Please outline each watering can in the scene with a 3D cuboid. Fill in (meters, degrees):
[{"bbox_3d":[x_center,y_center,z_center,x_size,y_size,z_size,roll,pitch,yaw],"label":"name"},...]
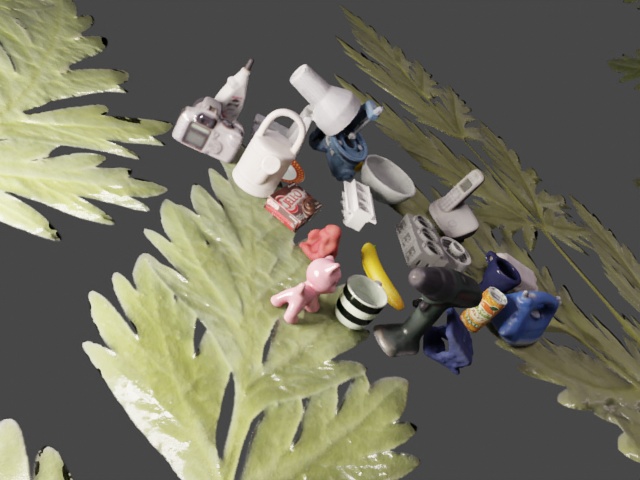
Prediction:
[{"bbox_3d":[-0.098,-0.186,1.211,0.101,0.194,0.172,13,39,-33],"label":"watering can"}]

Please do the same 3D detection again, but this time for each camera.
[{"bbox_3d":[-0.236,-0.263,1.265,0.143,0.100,0.136,24,34,-20],"label":"camera"}]

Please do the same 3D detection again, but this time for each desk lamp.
[{"bbox_3d":[-0.033,-0.315,1.422,0.204,0.213,0.118,24,34,-19],"label":"desk lamp"}]

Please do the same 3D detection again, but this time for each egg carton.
[{"bbox_3d":[0.523,0.103,1.560,0.150,0.069,0.107,34,32,-5],"label":"egg carton"}]

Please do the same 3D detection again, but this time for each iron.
[{"bbox_3d":[0.515,0.173,1.394,0.259,0.141,0.118,6,43,-40],"label":"iron"}]

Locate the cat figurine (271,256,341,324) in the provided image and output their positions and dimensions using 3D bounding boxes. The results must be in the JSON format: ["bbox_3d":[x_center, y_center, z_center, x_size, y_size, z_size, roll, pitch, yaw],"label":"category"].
[{"bbox_3d":[-0.011,0.078,1.027,0.067,0.117,0.128,46,33,14],"label":"cat figurine"}]

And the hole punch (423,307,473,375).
[{"bbox_3d":[0.274,0.201,1.171,0.101,0.091,0.109,32,32,-8],"label":"hole punch"}]

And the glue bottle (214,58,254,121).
[{"bbox_3d":[-0.199,-0.354,1.351,0.078,0.173,0.037,-11,55,-50],"label":"glue bottle"}]

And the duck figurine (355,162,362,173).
[{"bbox_3d":[0.089,-0.242,1.567,0.078,0.086,0.104,-5,51,-47],"label":"duck figurine"}]

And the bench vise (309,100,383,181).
[{"bbox_3d":[0.062,-0.291,1.478,0.207,0.219,0.122,49,34,19],"label":"bench vise"}]

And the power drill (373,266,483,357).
[{"bbox_3d":[0.197,0.130,1.076,0.230,0.208,0.075,3,45,-42],"label":"power drill"}]

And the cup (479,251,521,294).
[{"bbox_3d":[0.443,0.095,1.467,0.092,0.095,0.117,5,44,-41],"label":"cup"}]

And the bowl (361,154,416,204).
[{"bbox_3d":[0.170,-0.149,1.538,0.168,0.074,0.167,25,34,-18],"label":"bowl"}]

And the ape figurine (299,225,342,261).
[{"bbox_3d":[0.011,0.004,1.167,0.076,0.092,0.078,28,33,-14],"label":"ape figurine"}]

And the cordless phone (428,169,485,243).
[{"bbox_3d":[0.400,-0.095,1.587,0.094,0.185,0.147,7,42,-38],"label":"cordless phone"}]
